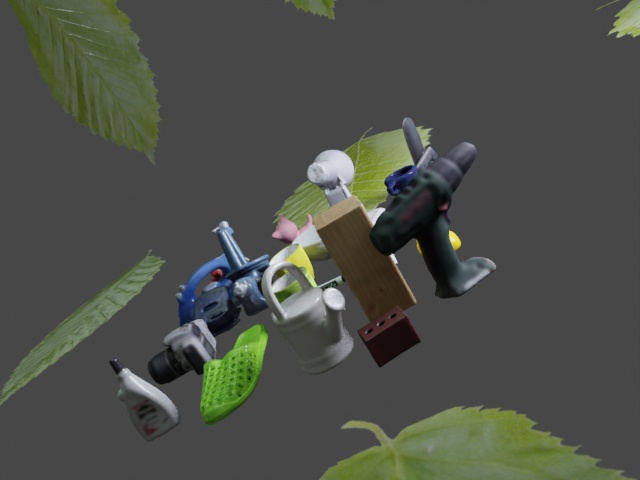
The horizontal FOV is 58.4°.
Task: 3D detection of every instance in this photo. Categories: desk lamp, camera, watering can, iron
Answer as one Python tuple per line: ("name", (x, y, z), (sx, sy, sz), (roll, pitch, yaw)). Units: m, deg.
("desk lamp", (0.044, -0.137, 1.592), (0.117, 0.214, 0.203), (-25, 17, 21))
("camera", (-0.312, 0.248, 1.273), (0.137, 0.101, 0.143), (-31, 16, 1))
("watering can", (-0.024, 0.119, 0.965), (0.172, 0.194, 0.101), (-23, 17, 25))
("iron", (-0.294, 0.134, 1.516), (0.259, 0.141, 0.118), (-38, 17, -25))

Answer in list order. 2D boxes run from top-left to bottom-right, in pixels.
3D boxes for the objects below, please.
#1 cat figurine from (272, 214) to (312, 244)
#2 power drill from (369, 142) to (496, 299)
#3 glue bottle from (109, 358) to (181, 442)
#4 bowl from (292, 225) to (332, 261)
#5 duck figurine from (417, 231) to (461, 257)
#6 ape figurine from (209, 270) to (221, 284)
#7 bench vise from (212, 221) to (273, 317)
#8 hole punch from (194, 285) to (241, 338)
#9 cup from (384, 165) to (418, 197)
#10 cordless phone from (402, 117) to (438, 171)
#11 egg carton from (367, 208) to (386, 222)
("cat figurine", (-0.069, -0.024, 1.633), (0.128, 0.118, 0.067), (-30, 16, 2))
("power drill", (0.203, -0.020, 0.949), (0.230, 0.209, 0.075), (-34, 16, -12))
("glue bottle", (-0.334, 0.288, 1.056), (0.078, 0.173, 0.037), (-31, 16, -2))
("bowl", (0.013, 0.005, 1.470), (0.167, 0.075, 0.167), (-28, 16, 9))
("duck figurine", (0.220, -0.015, 1.131), (0.078, 0.086, 0.104), (-36, 16, -17))
("ape figurine", (-0.297, 0.105, 1.702), (0.077, 0.092, 0.076), (-16, 21, 42))
("bench vise", (-0.182, 0.059, 1.392), (0.121, 0.220, 0.207), (-33, 16, -6))
("hole punch", (-0.257, 0.176, 1.410), (0.108, 0.091, 0.101), (-28, 16, 10))
("cup", (0.217, -0.125, 1.458), (0.091, 0.095, 0.118), (-16, 22, 43))
("cordless phone", (0.253, -0.229, 1.543), (0.094, 0.185, 0.148), (-22, 18, 29))
("egg carton", (0.113, -0.017, 1.364), (0.107, 0.069, 0.150), (-20, 19, 34))
